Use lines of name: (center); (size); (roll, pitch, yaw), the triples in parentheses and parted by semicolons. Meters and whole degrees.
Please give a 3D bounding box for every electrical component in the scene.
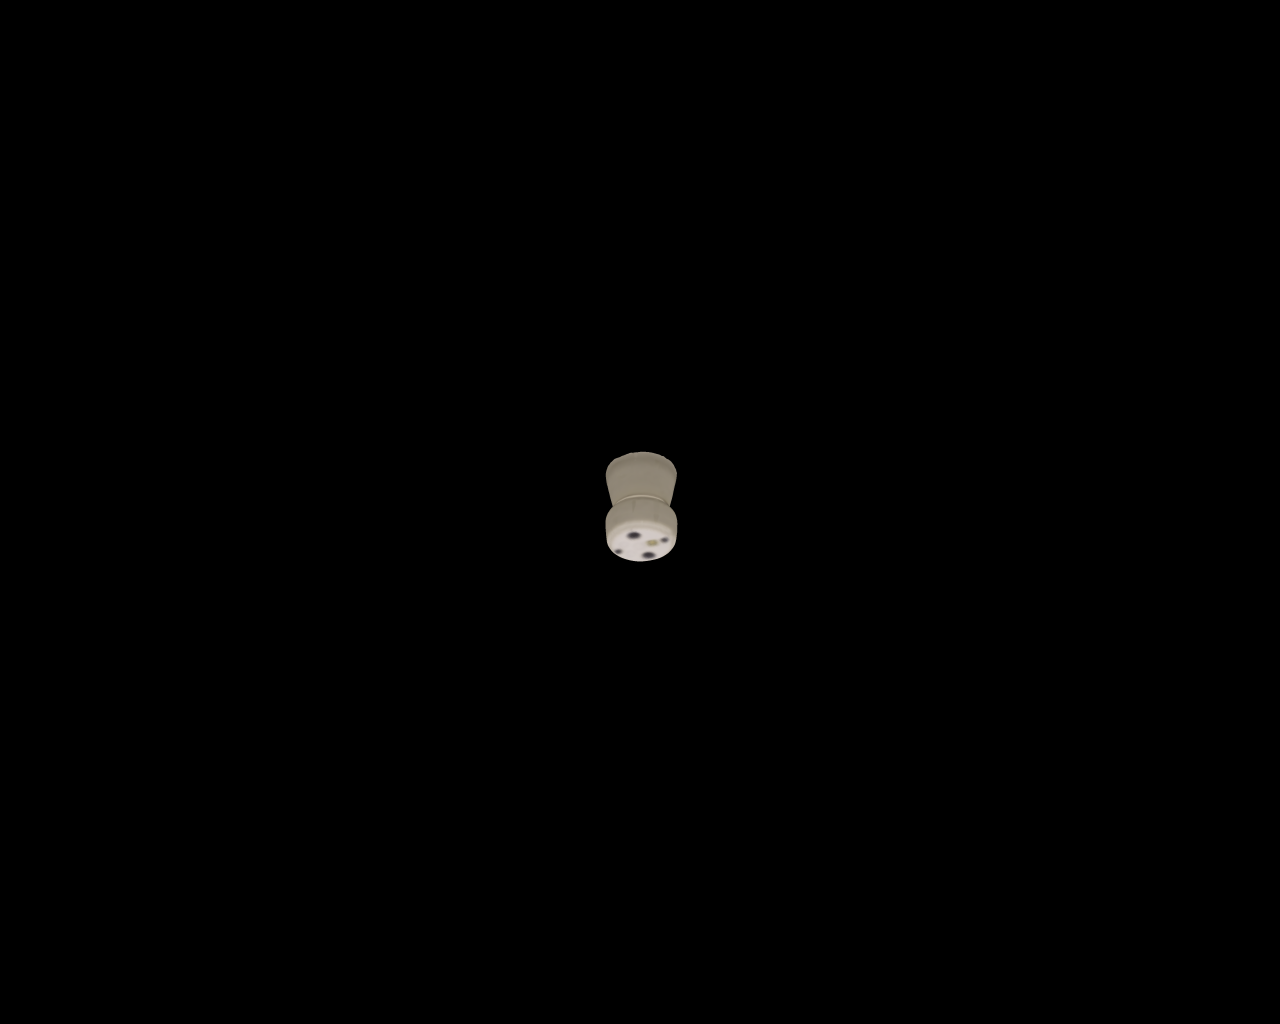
electrical component: (0.001, -0.003, 0.650); (0.045, 0.055, 0.044); (0, -36, 0)
